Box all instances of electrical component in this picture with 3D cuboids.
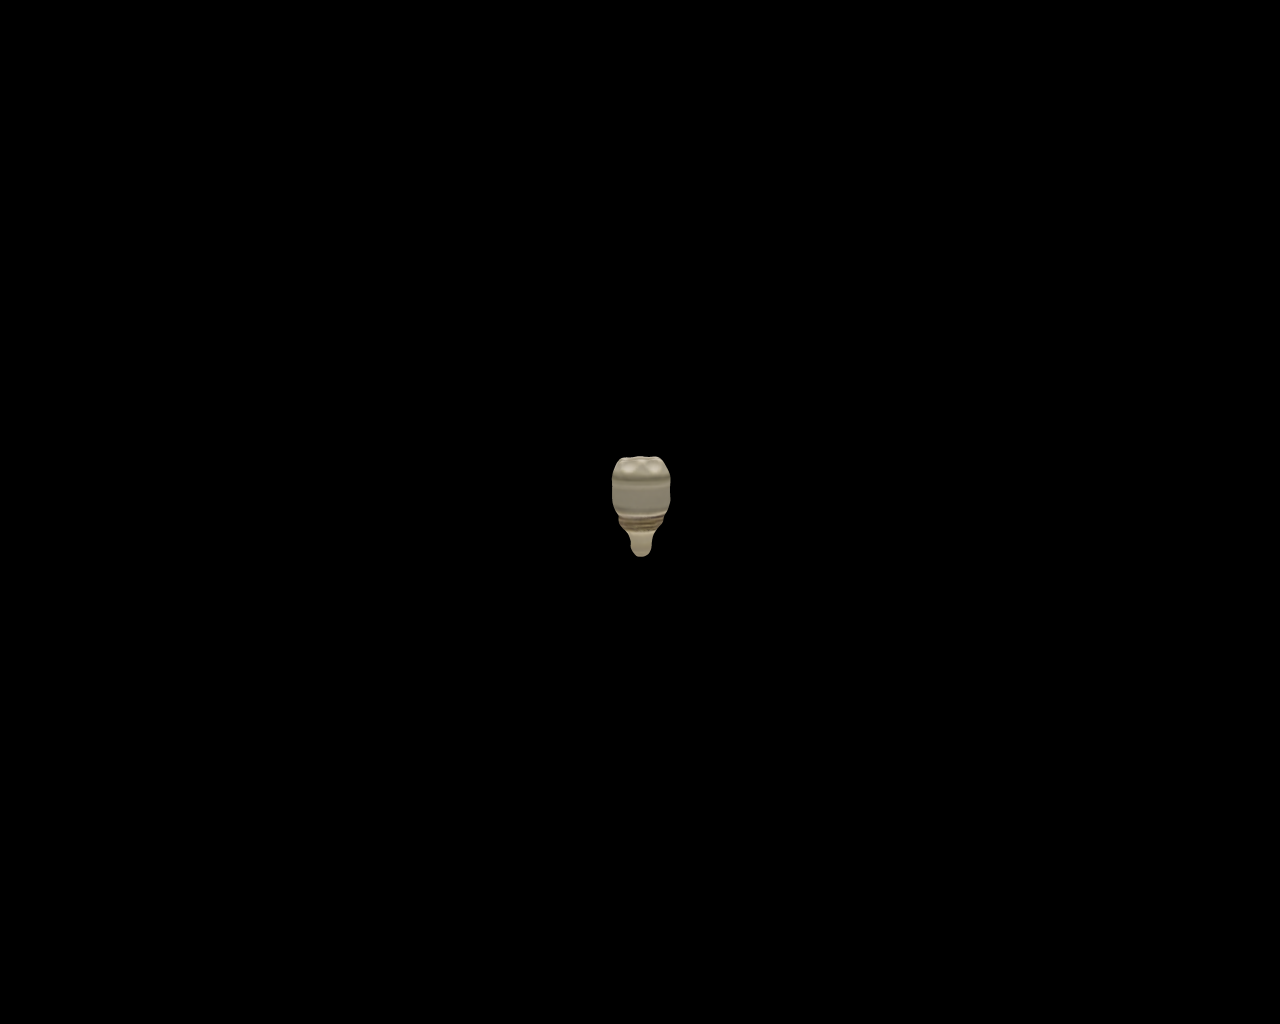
[{"bbox_3d":[0.001,-0.003,0.650,0.035,0.061,0.035,0,9,0],"label":"electrical component"}]
